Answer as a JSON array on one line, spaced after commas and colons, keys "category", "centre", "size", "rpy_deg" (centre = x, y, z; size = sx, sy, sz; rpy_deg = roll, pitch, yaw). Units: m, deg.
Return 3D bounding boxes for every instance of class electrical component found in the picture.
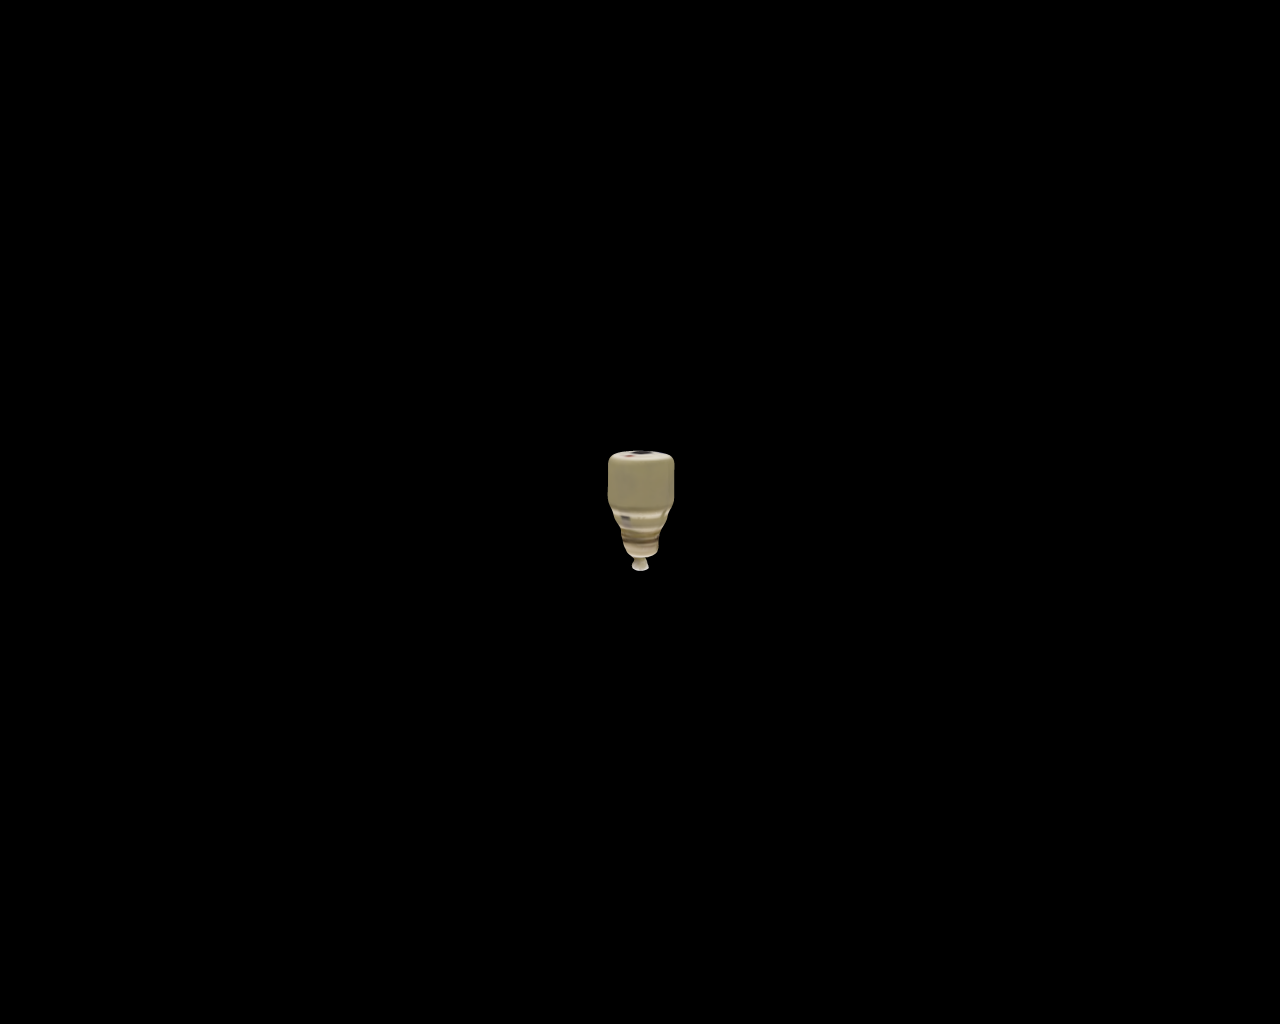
[{"category": "electrical component", "centre": [0.001, -0.003, 0.650], "size": [0.040, 0.078, 0.040], "rpy_deg": [0, 11, 0]}]
